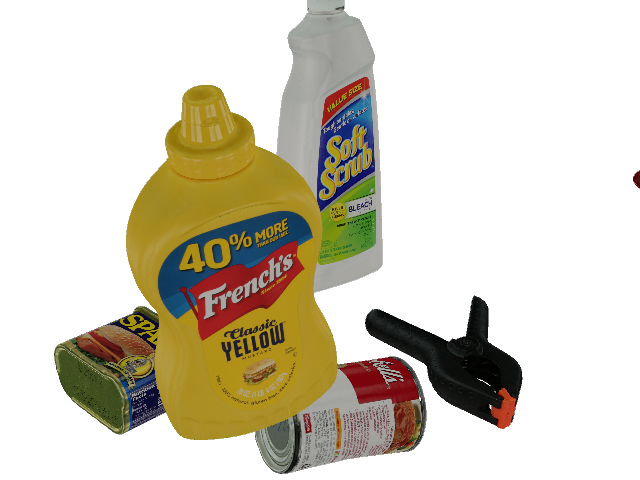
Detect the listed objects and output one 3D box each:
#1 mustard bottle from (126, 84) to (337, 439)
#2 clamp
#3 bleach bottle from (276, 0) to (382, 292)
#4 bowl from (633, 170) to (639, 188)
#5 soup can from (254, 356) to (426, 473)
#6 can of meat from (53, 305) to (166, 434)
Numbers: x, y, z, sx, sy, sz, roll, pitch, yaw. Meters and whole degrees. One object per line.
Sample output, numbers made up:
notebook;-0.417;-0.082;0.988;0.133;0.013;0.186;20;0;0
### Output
mustard bottle;-0.045;0.010;0.530;0.096;0.191;0.058;-17;38;-15
clamp;0.129;0.098;0.928;0.120;0.039;0.172;-17;36;-24
bleach bottle;0.002;-0.088;0.911;0.102;0.251;0.068;-17;25;-32
bowl;0.378;-0.029;1.013;0.162;0.055;0.162;0;19;0
soup can;0.012;0.120;0.735;0.102;0.068;0.069;-5;2;-29
can of meat;-0.153;0.104;0.860;0.083;0.057;0.102;-23;34;-39
